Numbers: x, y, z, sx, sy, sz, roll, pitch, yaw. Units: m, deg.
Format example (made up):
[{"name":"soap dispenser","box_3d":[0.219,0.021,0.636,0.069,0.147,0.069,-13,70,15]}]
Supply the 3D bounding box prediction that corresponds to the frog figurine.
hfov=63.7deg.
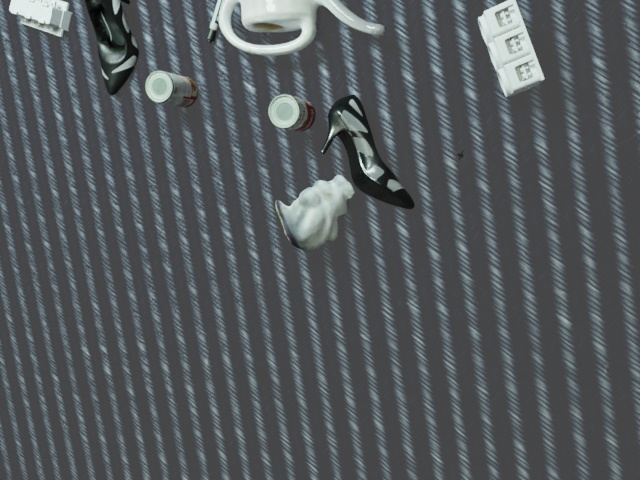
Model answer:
[{"name":"frog figurine","box_3d":[0.003,-0.053,1.049,0.159,0.125,0.135,-22,124,9]}]

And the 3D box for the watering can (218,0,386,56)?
[{"name":"watering can","box_3d":[-0.042,-0.482,1.014,0.347,0.104,0.223,1,97,17]}]
